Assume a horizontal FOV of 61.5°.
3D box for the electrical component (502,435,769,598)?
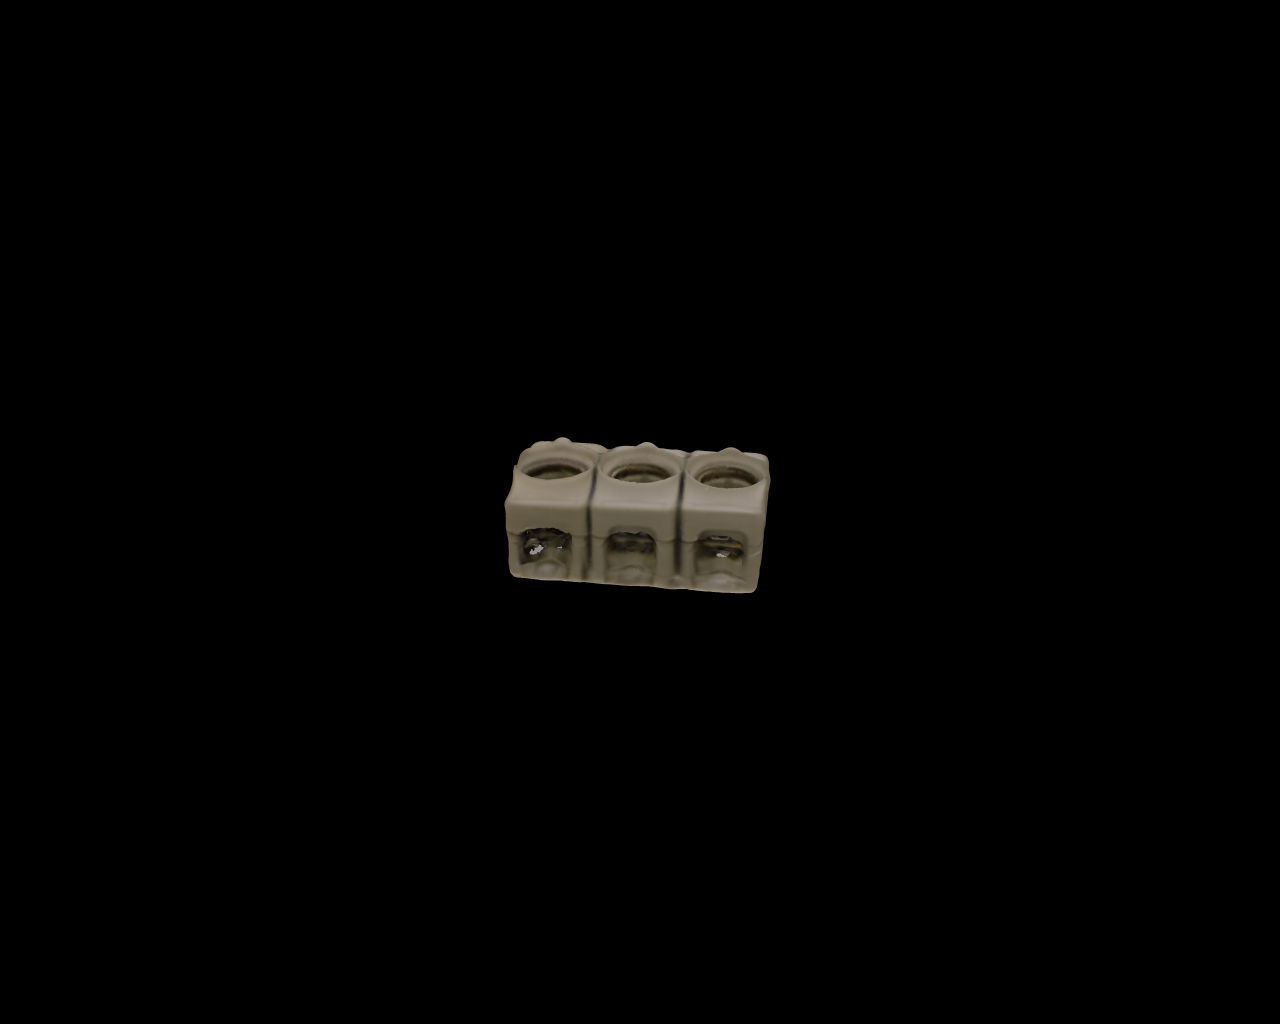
[{"bbox_3d":[0.001,-0.003,0.650,0.150,0.061,0.090,4,28,7],"label":"electrical component"}]
